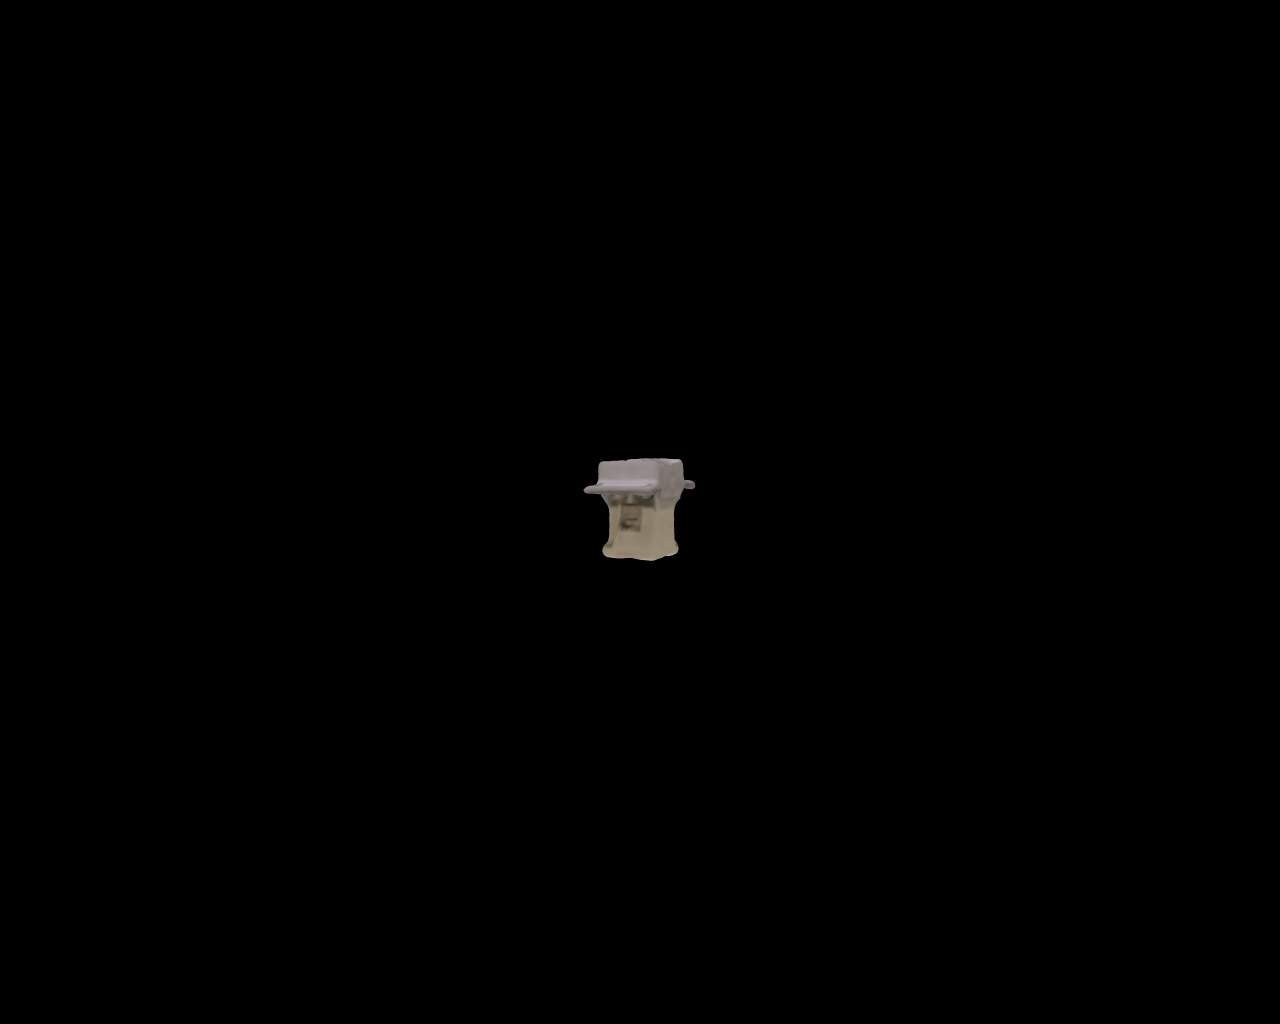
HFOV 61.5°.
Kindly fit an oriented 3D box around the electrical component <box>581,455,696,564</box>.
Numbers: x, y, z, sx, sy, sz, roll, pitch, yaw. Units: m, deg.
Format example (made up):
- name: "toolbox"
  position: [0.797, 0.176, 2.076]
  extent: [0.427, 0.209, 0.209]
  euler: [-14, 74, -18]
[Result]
- name: "electrical component"
  position: [0.001, -0.003, 0.650]
  extent: [0.042, 0.063, 0.081]
  euler: [2, 5, 24]
